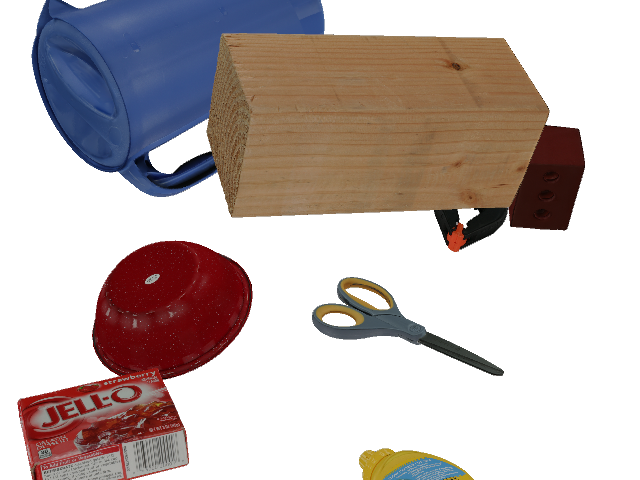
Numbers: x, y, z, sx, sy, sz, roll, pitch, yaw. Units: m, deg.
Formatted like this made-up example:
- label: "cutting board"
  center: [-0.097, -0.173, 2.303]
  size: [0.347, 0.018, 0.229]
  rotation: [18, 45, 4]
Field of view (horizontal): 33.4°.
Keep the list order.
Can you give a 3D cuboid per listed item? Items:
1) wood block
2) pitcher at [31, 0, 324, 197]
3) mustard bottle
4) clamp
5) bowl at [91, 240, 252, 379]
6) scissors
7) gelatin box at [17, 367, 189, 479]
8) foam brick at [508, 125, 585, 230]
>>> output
- label: "wood block"
  center: [0.036, -0.080, 0.728]
  size: [0.205, 0.090, 0.091]
  rotation: [-3, 45, -18]
- label: "pitcher"
  center: [-0.109, -0.155, 0.921]
  size: [0.242, 0.149, 0.145]
  rotation: [-31, 48, -34]
- label: "mustard bottle"
  center: [0.097, 0.231, 0.927]
  size: [0.096, 0.058, 0.192]
  rotation: [-18, 27, -31]
- label: "clamp"
  center: [0.162, -0.061, 1.158]
  size: [0.120, 0.039, 0.171]
  rotation: [23, 49, 20]
- label: "bowl"
  center: [-0.148, 0.052, 1.000]
  size: [0.162, 0.162, 0.055]
  rotation: [0, -43, 21]
- label: "scissors"
  center: [0.071, 0.093, 1.018]
  size: [0.096, 0.016, 0.202]
  rotation: [-23, 39, -28]
- label: "gelatin box"
  center: [-0.130, 0.113, 0.634]
  size: [0.089, 0.030, 0.073]
  rotation: [-11, 26, -17]
- label: "foam brick"
  center: [0.195, -0.055, 0.930]
  size: [0.053, 0.051, 0.078]
  rotation: [4, -45, 2]
